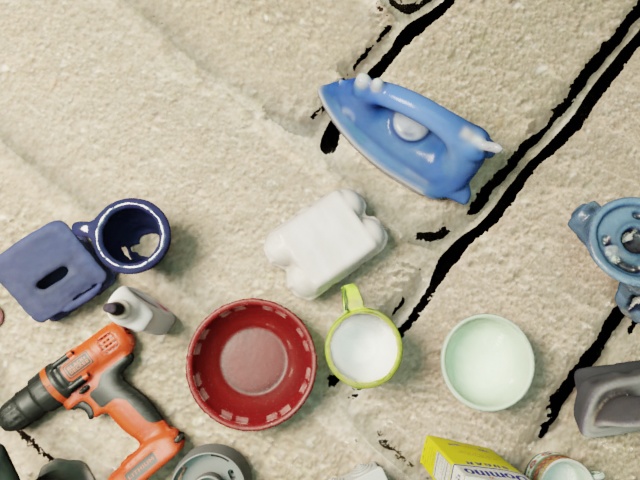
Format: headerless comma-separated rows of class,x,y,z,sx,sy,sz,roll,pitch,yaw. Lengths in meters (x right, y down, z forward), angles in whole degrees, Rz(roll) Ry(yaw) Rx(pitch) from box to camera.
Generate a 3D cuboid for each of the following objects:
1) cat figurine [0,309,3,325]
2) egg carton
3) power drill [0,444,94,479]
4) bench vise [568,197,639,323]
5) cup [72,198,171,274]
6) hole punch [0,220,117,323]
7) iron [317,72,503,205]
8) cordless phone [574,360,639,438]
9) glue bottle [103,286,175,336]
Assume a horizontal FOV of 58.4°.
cat figurine,-0.445,0.130,0.673,0.067,0.117,0.128,13,82,-2
egg carton,0.007,0.003,0.750,0.150,0.069,0.107,-36,86,-8
power drill,-0.299,0.320,0.613,0.075,0.208,0.229,-30,85,-7
bench vise,0.431,0.021,0.704,0.207,0.219,0.121,36,81,1
cup,-0.239,-0.001,0.718,0.118,0.095,0.092,7,82,-3
hole punch,-0.325,0.040,0.708,0.109,0.091,0.101,-36,86,-8
iron,0.112,-0.155,0.743,0.258,0.141,0.119,30,81,0
cordless phone,0.409,0.202,0.696,0.147,0.185,0.094,-11,83,-6
glue bottle,-0.220,0.082,0.669,0.078,0.173,0.037,30,81,0
